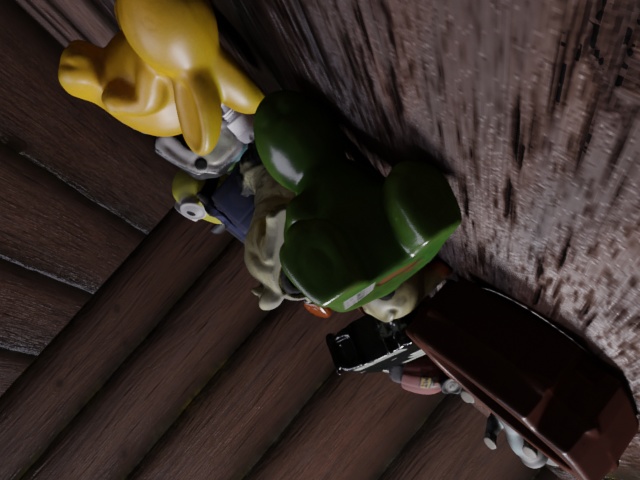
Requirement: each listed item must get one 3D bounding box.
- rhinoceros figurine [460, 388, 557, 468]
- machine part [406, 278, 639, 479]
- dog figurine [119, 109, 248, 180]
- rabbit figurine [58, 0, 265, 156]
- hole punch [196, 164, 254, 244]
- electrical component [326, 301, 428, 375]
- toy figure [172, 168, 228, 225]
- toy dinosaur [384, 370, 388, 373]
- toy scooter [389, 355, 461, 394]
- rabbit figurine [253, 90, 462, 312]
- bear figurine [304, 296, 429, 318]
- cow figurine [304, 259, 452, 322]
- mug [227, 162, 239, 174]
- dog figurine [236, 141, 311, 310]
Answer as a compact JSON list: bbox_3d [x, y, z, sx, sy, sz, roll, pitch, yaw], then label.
[{"bbox_3d":[0.268,0.229,0.716,0.073,0.112,0.190,-23,105,50],"label":"rhinoceros figurine"},{"bbox_3d":[0.201,0.137,0.542,0.201,0.087,0.201,36,174,48],"label":"machine part"},{"bbox_3d":[-0.196,-0.176,0.720,0.191,0.108,0.219,40,180,-27],"label":"dog figurine"},{"bbox_3d":[-0.128,-0.146,0.439,0.162,0.122,0.173,48,155,-4],"label":"rabbit figurine"},{"bbox_3d":[-0.078,-0.057,0.737,0.142,0.116,0.092,42,145,-8],"label":"hole punch"},{"bbox_3d":[0.091,0.123,0.675,0.134,0.115,0.058,14,-128,-54],"label":"electrical component"},{"bbox_3d":[-0.136,-0.059,0.816,0.180,0.089,0.082,12,147,-30],"label":"toy figure"},{"bbox_3d":[0.231,0.256,1.189,0.192,0.131,0.404,38,180,34],"label":"toy dinosaur"},{"bbox_3d":[0.191,0.174,0.776,0.135,0.075,0.184,19,-156,30],"label":"toy scooter"},{"bbox_3d":[0.017,-0.042,0.420,0.170,0.121,0.159,58,-174,15],"label":"rabbit figurine"},{"bbox_3d":[0.077,0.086,0.777,0.120,0.132,0.195,-3,142,28],"label":"bear figurine"},{"bbox_3d":[0.037,0.032,0.619,0.195,0.127,0.085,30,165,52],"label":"cow figurine"},{"bbox_3d":[-0.165,-0.157,0.823,0.109,0.081,0.107,51,166,10],"label":"mug"},{"bbox_3d":[-0.052,-0.025,0.589,0.191,0.172,0.121,23,153,49],"label":"dog figurine"}]
